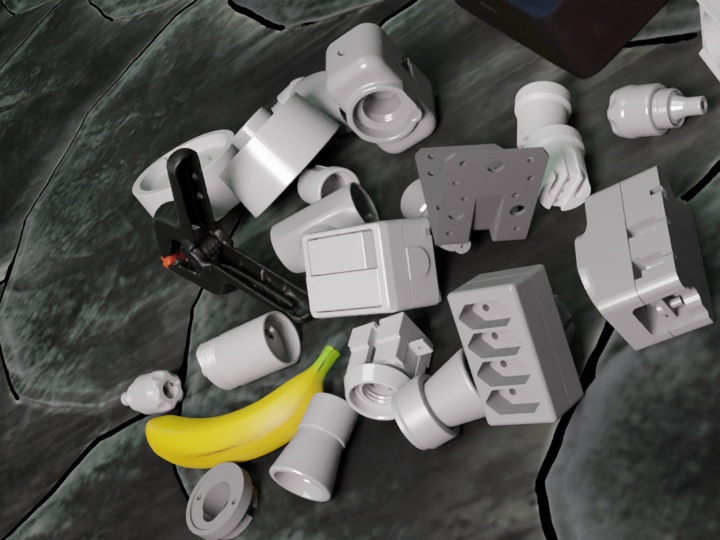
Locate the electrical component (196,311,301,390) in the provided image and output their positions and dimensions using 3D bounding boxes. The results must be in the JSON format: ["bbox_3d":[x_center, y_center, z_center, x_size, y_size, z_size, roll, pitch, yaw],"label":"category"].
[{"bbox_3d":[-0.090,0.066,0.831,0.081,0.043,0.043,-25,42,30],"label":"electrical component"}]

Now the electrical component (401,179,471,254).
[{"bbox_3d":[0.058,-0.036,0.769,0.040,0.040,0.078,-43,36,8],"label":"electrical component"}]

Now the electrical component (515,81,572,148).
[{"bbox_3d":[0.129,-0.103,0.758,0.040,0.040,0.046,-18,50,36],"label":"electrical component"}]

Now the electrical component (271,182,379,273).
[{"bbox_3d":[-0.028,-0.022,0.838,0.077,0.043,0.079,-27,32,21],"label":"electrical component"}]

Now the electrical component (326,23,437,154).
[{"bbox_3d":[0.017,-0.142,0.865,0.054,0.095,0.059,-29,39,26],"label":"electrical component"}]

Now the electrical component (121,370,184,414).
[{"bbox_3d":[-0.177,0.103,0.896,0.061,0.035,0.035,-16,47,41],"label":"electrical component"}]

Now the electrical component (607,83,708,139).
[{"bbox_3d":[0.193,-0.104,0.693,0.061,0.035,0.035,2,59,44],"label":"electrical component"}]

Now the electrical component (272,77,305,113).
[{"bbox_3d":[-0.066,-0.152,1.018,0.061,0.035,0.035,-41,36,15],"label":"electrical component"}]

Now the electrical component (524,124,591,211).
[{"bbox_3d":[0.133,-0.068,0.721,0.040,0.040,0.046,-28,45,27],"label":"electrical component"}]

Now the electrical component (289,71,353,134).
[{"bbox_3d":[-0.016,-0.165,0.968,0.077,0.043,0.079,13,66,52],"label":"electrical component"}]

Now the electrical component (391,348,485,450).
[{"bbox_3d":[0.053,0.080,0.661,0.055,0.045,0.045,-34,38,22],"label":"electrical component"}]

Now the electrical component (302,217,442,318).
[{"bbox_3d":[0.000,0.000,0.758,0.096,0.061,0.061,-7,90,46],"label":"electrical component"}]

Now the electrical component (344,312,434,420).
[{"bbox_3d":[0.017,0.065,0.715,0.066,0.048,0.055,-21,36,34],"label":"electrical component"}]

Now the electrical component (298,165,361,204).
[{"bbox_3d":[-0.027,-0.068,0.893,0.040,0.040,0.046,-54,30,-7],"label":"electrical component"}]

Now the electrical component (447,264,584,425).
[{"bbox_3d":[0.101,0.038,0.633,0.047,0.083,0.076,-11,12,42],"label":"electrical component"}]

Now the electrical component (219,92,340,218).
[{"bbox_3d":[-0.075,-0.105,0.923,0.108,0.060,0.108,-46,8,8],"label":"electrical component"}]

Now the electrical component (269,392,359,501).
[{"bbox_3d":[-0.027,0.115,0.720,0.044,0.044,0.065,-6,48,44],"label":"electrical component"}]

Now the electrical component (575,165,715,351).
[{"bbox_3d":[0.162,-0.006,0.621,0.056,0.050,0.089,-25,41,29],"label":"electrical component"}]

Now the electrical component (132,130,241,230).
[{"bbox_3d":[-0.150,-0.076,1.006,0.108,0.060,0.108,-23,27,12],"label":"electrical component"}]

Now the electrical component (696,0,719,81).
[{"bbox_3d":[0.249,-0.123,0.624,0.063,0.078,0.121,-18,41,5],"label":"electrical component"}]
